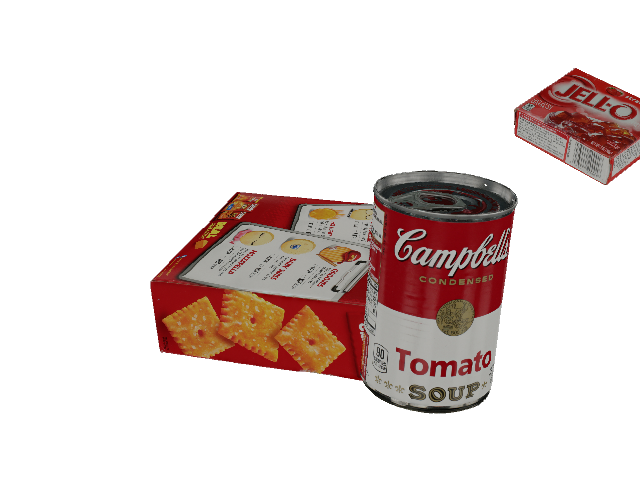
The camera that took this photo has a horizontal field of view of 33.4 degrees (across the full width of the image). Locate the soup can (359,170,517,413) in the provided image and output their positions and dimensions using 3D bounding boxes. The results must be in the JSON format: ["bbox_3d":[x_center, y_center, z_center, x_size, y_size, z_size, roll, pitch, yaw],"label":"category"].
[{"bbox_3d":[0.056,0.024,0.521,0.068,0.102,0.068,3,20,-1],"label":"soup can"}]

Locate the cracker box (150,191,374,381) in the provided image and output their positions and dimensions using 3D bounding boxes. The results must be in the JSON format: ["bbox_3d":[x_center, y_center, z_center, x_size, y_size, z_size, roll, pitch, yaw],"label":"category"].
[{"bbox_3d":[0.004,0.033,0.812,0.214,0.072,0.164,6,28,18],"label":"cracker box"}]

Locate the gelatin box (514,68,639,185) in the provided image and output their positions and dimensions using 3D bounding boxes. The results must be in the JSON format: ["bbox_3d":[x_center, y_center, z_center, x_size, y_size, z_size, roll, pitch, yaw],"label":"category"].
[{"bbox_3d":[0.201,-0.087,0.794,0.073,0.030,0.089,-34,51,-27],"label":"gelatin box"}]
